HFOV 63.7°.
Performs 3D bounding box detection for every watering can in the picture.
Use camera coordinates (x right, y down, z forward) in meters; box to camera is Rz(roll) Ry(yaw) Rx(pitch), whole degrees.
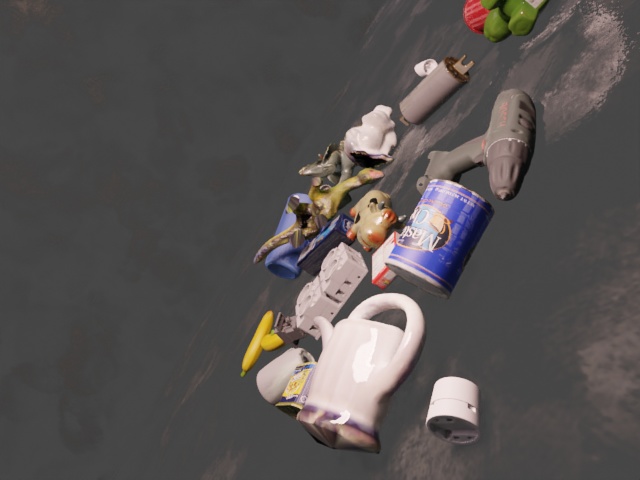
[{"bbox_3d":[0.039,0.189,0.765,0.103,0.228,0.344,32,-24,-15],"label":"watering can"}]

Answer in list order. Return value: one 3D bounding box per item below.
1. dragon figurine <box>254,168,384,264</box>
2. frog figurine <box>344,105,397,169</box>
[{"bbox_3d":[0.004,-0.070,1.401,0.404,0.123,0.244,-38,-12,32],"label":"dragon figurine"},{"bbox_3d":[0.136,-0.275,1.364,0.137,0.162,0.121,5,-20,7],"label":"frog figurine"}]
